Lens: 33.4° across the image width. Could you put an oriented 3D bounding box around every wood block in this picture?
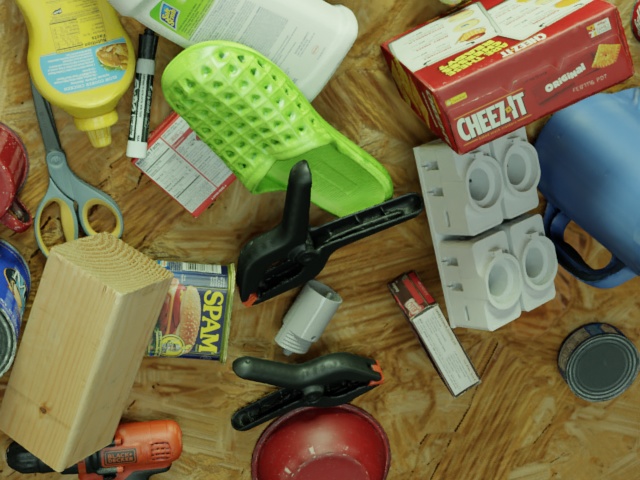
[{"bbox_3d":[-0.231,0.107,1.040,0.091,0.090,0.206,31,113,18],"label":"wood block"}]

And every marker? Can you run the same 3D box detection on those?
[{"bbox_3d":[-0.167,-0.138,1.003,0.020,0.020,0.121,6,96,-12],"label":"marker"}]

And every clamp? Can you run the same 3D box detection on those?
[{"bbox_3d":[-0.019,0.161,1.145,0.171,0.039,0.120,0,143,-17],"label":"clamp"},{"bbox_3d":[-0.007,0.001,1.055,0.164,0.036,0.210,8,140,-35],"label":"clamp"}]

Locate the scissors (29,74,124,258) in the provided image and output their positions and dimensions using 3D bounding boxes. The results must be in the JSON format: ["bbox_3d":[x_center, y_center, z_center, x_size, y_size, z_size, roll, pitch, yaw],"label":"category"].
[{"bbox_3d":[-0.236,-0.071,1.035,0.096,0.016,0.202,3,111,-12],"label":"scissors"}]

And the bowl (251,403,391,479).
[{"bbox_3d":[0.006,0.262,1.186,0.162,0.055,0.162,-3,112,-8],"label":"bowl"}]

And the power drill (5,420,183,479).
[{"bbox_3d":[-0.237,0.284,1.153,0.184,0.057,0.188,-3,112,-8],"label":"power drill"}]

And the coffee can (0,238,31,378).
[{"bbox_3d":[-0.331,0.065,1.005,0.102,0.140,0.103,-3,112,-8],"label":"coffee can"}]

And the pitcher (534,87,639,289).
[{"bbox_3d":[0.303,-0.031,1.017,0.145,0.243,0.149,-18,120,-4],"label":"pitcher"}]

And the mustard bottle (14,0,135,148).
[{"bbox_3d":[-0.220,-0.177,0.971,0.096,0.058,0.191,-17,114,-18],"label":"mustard bottle"}]

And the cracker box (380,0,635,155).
[{"bbox_3d":[0.158,-0.162,0.956,0.164,0.214,0.072,-25,113,1],"label":"cracker box"}]

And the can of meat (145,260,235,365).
[{"bbox_3d":[-0.133,0.072,1.088,0.084,0.057,0.102,5,110,-8],"label":"can of meat"}]

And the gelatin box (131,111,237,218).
[{"bbox_3d":[-0.128,-0.077,1.043,0.073,0.030,0.089,-44,111,10],"label":"gelatin box"}]

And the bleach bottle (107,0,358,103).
[{"bbox_3d":[-0.095,-0.215,0.950,0.250,0.068,0.103,24,116,-27],"label":"bleach bottle"}]

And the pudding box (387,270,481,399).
[{"bbox_3d":[0.119,0.098,1.120,0.039,0.090,0.113,-32,114,2],"label":"pudding box"}]

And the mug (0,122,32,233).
[{"bbox_3d":[-0.314,-0.051,0.994,0.093,0.081,0.117,-36,113,5],"label":"mug"}]

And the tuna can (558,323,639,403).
[{"bbox_3d":[0.312,0.137,1.198,0.086,0.034,0.086,-3,112,-8],"label":"tuna can"}]

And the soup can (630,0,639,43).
[{"bbox_3d":[0.351,-0.208,1.030,0.068,0.102,0.068,-2,111,-6],"label":"soup can"}]
